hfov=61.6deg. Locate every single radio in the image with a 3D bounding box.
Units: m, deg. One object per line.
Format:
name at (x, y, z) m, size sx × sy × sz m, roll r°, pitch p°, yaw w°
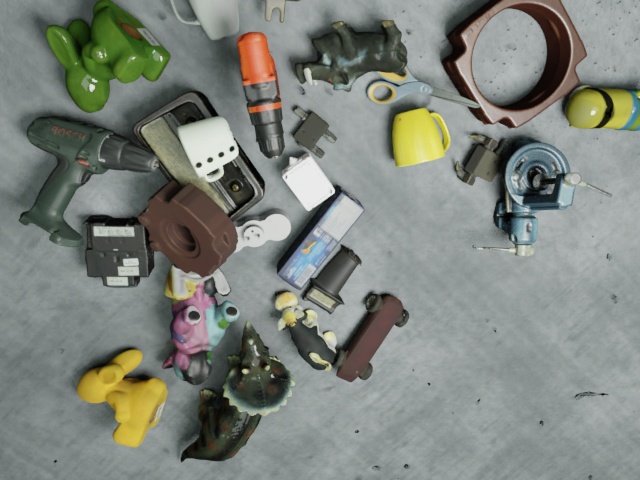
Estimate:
radio at (-0.203, -0.139, 0.944) m, size 0.131 × 0.073 × 0.229 m, roll -32°, pitch 108°, yaw 6°

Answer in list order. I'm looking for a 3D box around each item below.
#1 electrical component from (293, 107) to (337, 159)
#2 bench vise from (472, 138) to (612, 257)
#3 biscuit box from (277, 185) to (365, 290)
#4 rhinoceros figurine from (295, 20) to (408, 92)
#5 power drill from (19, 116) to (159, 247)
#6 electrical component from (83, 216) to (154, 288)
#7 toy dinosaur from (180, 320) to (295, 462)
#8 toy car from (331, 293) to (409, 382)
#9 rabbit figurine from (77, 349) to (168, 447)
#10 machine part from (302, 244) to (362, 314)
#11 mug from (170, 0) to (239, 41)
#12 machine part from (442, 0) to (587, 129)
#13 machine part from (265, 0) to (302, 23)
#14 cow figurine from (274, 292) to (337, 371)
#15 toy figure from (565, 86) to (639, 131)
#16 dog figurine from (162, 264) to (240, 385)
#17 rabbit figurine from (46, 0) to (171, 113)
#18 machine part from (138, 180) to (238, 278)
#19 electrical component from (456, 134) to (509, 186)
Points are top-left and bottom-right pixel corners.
electrical component at (-0.018, -0.195, 0.970) m, size 0.094 × 0.021 × 0.063 m, roll 38°, pitch 102°, yaw -15°
bench vise at (0.380, -0.075, 0.943) m, size 0.129 × 0.240 × 0.223 m, roll 13°, pitch 91°, yaw -5°
biscuit box at (-0.002, -0.003, 1.014) m, size 0.059 × 0.063 × 0.202 m, roll 35°, pitch 102°, yaw -16°
rhinoceros figurine at (0.051, -0.309, 0.907) m, size 0.190 × 0.073 × 0.112 m, roll -7°, pitch 106°, yaw 7°
power drill at (-0.403, -0.094, 0.900) m, size 0.232 × 0.086 × 0.207 m, roll 26°, pitch 102°, yaw 9°
electrical component at (-0.370, 0.023, 0.993) m, size 0.115 × 0.058 × 0.134 m, roll 3°, pitch 108°, yaw -4°
toy dinosaur at (-0.174, 0.346, 1.049) m, size 0.131 × 0.192 × 0.404 m, roll 27°, pitch 103°, yaw -11°
toy car at (0.099, 0.199, 1.096) m, size 0.089 × 0.053 × 0.202 m, roll 27°, pitch 101°, yaw -24°
rabbit figurine at (-0.398, 0.301, 1.056) m, size 0.173 × 0.122 × 0.162 m, roll 20°, pitch 114°, yaw 8°
machine part at (0.030, 0.078, 1.059) m, size 0.084 × 0.039 × 0.138 m, roll 31°, pitch 105°, yaw -5°
mug at (-0.181, -0.377, 0.865) m, size 0.110 × 0.081 × 0.107 m, roll -20°, pitch 118°, yaw -3°
machine part at (0.332, -0.313, 0.929) m, size 0.201 × 0.087 × 0.200 m, roll -36°, pitch 108°, yaw 9°
machine part at (-0.057, -0.471, 0.845) m, size 0.079 × 0.079 × 0.243 m, roll 6°, pitch 107°, yaw -7°
cow figurine at (-0.034, 0.182, 1.056) m, size 0.068 × 0.098 × 0.167 m, roll -35°, pitch 108°, yaw 13°
toy figure at (0.536, -0.237, 0.970) m, size 0.180 × 0.089 × 0.082 m, roll 4°, pitch 102°, yaw -4°
dog figurine at (-0.247, 0.165, 1.028) m, size 0.108 × 0.192 × 0.219 m, roll -5°, pitch 142°, yaw -35°
rabbit figurine at (-0.360, -0.285, 0.864) m, size 0.170 × 0.121 × 0.159 m, roll -39°, pitch 104°, yaw 23°
machine part at (-0.227, -0.015, 0.925) m, size 0.180 × 0.056 × 0.179 m, roll 19°, pitch 134°, yaw 20°
electrical component at (0.300, -0.150, 1.005) m, size 0.078 × 0.045 × 0.102 m, roll 8°, pitch 113°, yaw -37°
